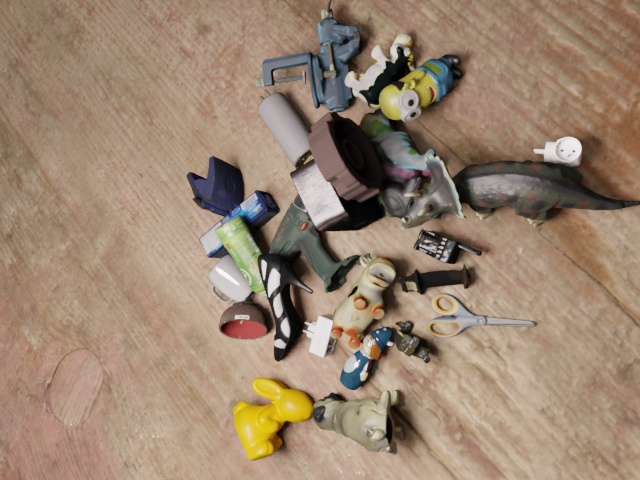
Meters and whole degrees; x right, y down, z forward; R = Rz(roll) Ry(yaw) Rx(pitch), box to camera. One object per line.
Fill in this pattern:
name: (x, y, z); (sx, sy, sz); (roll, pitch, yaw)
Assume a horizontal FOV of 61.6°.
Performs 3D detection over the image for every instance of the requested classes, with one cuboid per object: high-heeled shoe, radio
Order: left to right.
high-heeled shoe: (-0.104, 0.151, 1.185); (0.145, 0.086, 0.248); (29, 116, 13)
radio: (0.041, -0.087, 1.074); (0.073, 0.229, 0.131); (-29, 80, 24)

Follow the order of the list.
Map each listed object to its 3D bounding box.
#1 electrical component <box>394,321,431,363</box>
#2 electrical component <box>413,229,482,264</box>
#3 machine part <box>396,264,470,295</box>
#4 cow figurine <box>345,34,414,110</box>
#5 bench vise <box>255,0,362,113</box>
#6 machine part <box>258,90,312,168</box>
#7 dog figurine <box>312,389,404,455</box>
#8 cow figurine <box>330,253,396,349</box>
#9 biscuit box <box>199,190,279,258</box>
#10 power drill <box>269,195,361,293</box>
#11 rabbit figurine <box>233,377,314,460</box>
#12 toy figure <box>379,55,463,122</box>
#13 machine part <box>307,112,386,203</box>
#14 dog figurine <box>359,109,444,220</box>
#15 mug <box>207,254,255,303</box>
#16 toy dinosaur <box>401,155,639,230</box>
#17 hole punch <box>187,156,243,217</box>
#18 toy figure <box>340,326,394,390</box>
electrical component: (0.181, 0.200, 1.069); (0.078, 0.102, 0.045); (20, 101, 0)
electrical component: (0.251, 0.020, 1.051); (0.119, 0.075, 0.047); (25, 98, 22)
machine part: (0.226, 0.080, 1.066); (0.139, 0.084, 0.039); (-9, 59, 17)
cow figurine: (0.142, -0.348, 1.105); (0.167, 0.068, 0.098); (-44, 58, 3)
bench vise: (-0.026, -0.382, 1.167); (0.241, 0.129, 0.223); (-7, 105, 7)
machine part: (-0.068, -0.247, 1.216); (0.079, 0.079, 0.243); (-40, 71, 19)
dog figurine: (0.058, 0.367, 1.082); (0.191, 0.172, 0.121); (-7, 74, 19)
cow figurine: (0.095, 0.114, 1.106); (0.085, 0.127, 0.194); (25, 120, -11)
biscuit box: (-0.192, -0.035, 1.277); (0.203, 0.062, 0.059); (-37, 72, 20)
power drill: (-0.002, -0.004, 1.171); (0.207, 0.086, 0.232); (43, 109, 17)
rabbit figurine: (-0.098, 0.385, 1.202); (0.173, 0.121, 0.162); (-28, 66, 8)
toy figure: (0.198, -0.298, 1.060); (0.180, 0.082, 0.089); (-40, 24, -17)
machine part: (0.050, -0.151, 0.996); (0.056, 0.179, 0.179); (-31, 75, 29)
dog figurine: (0.132, -0.162, 1.102); (0.219, 0.108, 0.191); (32, 104, 28)
mug: (-0.207, 0.106, 1.271); (0.107, 0.081, 0.109); (39, 107, 12)
toy dinosaur: (0.340, -0.089, 0.946); (0.405, 0.192, 0.131); (-1, 90, 27)
hole punch: (-0.238, -0.124, 1.270); (0.092, 0.142, 0.116); (-33, 63, 17)
toy figure: (0.098, 0.243, 1.122); (0.064, 0.057, 0.154); (39, 106, 32)
